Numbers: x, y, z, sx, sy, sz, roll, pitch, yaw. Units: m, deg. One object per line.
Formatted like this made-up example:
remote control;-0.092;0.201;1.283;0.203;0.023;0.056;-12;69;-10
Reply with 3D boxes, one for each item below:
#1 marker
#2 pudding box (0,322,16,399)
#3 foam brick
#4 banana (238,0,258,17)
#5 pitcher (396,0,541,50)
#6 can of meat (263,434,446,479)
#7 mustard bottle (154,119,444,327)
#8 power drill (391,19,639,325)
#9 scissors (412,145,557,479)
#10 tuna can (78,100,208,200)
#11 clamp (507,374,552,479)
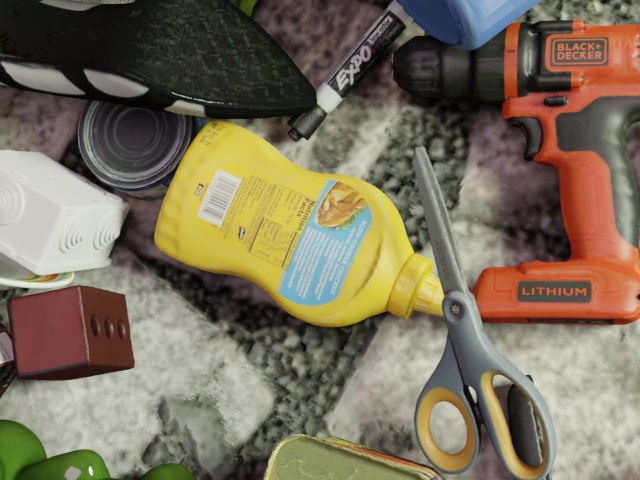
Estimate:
marker;0.021;-0.113;0.709;0.020;0.020;0.121;42;92;16
pudding box;-0.253;0.106;0.685;0.039;0.089;0.114;48;122;18
foam brick;-0.161;0.062;0.696;0.051;0.078;0.053;-12;81;10
banana;0.025;-0.206;0.716;0.198;0.037;0.069;-19;99;12
pitcher;0.146;-0.223;0.614;0.243;0.149;0.145;-41;72;-3
can of meat;0.025;0.153;0.634;0.102;0.084;0.057;15;85;15
mustard bottle;-0.004;0.001;0.678;0.192;0.058;0.096;25;89;16
power drill;0.131;-0.043;0.653;0.185;0.057;0.187;1;83;17
scissors;0.071;0.054;0.631;0.096;0.016;0.202;-32;82;35
tuna can;-0.121;-0.072;0.730;0.086;0.033;0.086;-2;80;13
clamp;0.152;0.174;0.622;0.120;0.039;0.171;11;86;30
